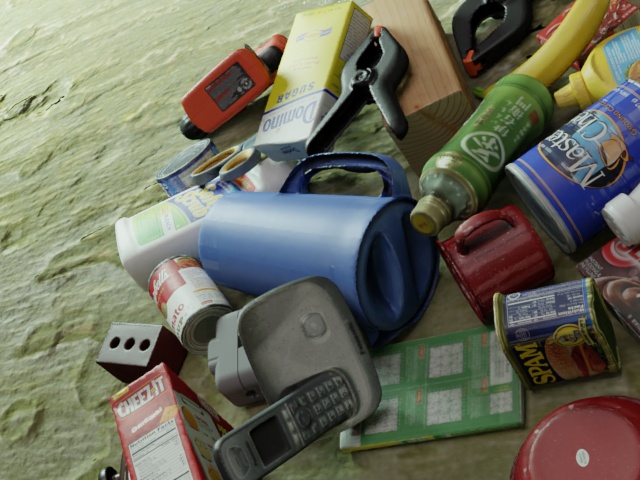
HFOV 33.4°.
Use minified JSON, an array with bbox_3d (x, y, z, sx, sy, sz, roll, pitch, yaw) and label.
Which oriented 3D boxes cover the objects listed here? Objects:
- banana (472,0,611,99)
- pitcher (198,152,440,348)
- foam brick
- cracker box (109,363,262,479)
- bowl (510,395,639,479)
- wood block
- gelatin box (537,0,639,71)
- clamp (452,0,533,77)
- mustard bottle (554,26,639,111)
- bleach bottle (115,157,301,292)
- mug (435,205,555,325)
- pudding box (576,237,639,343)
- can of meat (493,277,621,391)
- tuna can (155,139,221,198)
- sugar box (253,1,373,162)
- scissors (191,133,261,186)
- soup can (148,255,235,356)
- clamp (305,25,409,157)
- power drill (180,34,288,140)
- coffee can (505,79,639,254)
[{"bbox_3d":[0.239,-0.199,1.125,0.198,0.037,0.070,-41,54,29],"label":"banana"},{"bbox_3d":[-0.007,0.001,1.095,0.243,0.145,0.149,9,52,41],"label":"pitcher"},{"bbox_3d":[-0.196,0.127,1.175,0.078,0.051,0.053,-1,56,33],"label":"foam brick"},{"bbox_3d":[-0.100,0.238,0.944,0.072,0.164,0.214,-32,45,4],"label":"cracker box"},{"bbox_3d":[0.220,0.186,0.855,0.162,0.055,0.162,-18,48,21],"label":"bowl"},{"bbox_3d":[0.109,-0.185,1.196,0.090,0.090,0.206,-26,46,14],"label":"wood block"},{"bbox_3d":[0.291,-0.228,1.154,0.089,0.030,0.073,-41,44,-2],"label":"gelatin box"},{"bbox_3d":[0.220,-0.280,1.237,0.165,0.036,0.210,5,62,29],"label":"clamp"},{"bbox_3d":[0.328,-0.175,1.067,0.192,0.058,0.096,-21,51,18],"label":"mustard bottle"},{"bbox_3d":[-0.115,-0.038,1.248,0.251,0.068,0.102,-29,37,5],"label":"bleach bottle"},{"bbox_3d":[0.161,0.013,0.991,0.081,0.117,0.093,-30,46,2],"label":"mug"},{"bbox_3d":[0.294,0.038,0.935,0.090,0.039,0.113,-36,44,4],"label":"pudding box"},{"bbox_3d":[0.205,0.081,0.916,0.084,0.102,0.057,-14,49,21],"label":"can of meat"},{"bbox_3d":[-0.159,-0.087,1.310,0.086,0.033,0.086,-31,19,12],"label":"tuna can"},{"bbox_3d":[-0.008,-0.176,1.194,0.094,0.048,0.176,-2,63,44],"label":"sugar box"},{"bbox_3d":[-0.062,-0.119,1.260,0.201,0.016,0.096,-34,24,-17],"label":"scissors"},{"bbox_3d":[-0.139,0.071,1.170,0.068,0.068,0.102,-41,44,-1],"label":"soup can"},{"bbox_3d":[0.059,-0.157,1.113,0.120,0.039,0.171,3,59,35],"label":"clamp"},{"bbox_3d":[-0.113,-0.179,1.299,0.184,0.057,0.187,-40,7,12],"label":"power drill"},{"bbox_3d":[0.260,-0.068,0.996,0.140,0.102,0.103,-36,44,3],"label":"coffee can"}]
